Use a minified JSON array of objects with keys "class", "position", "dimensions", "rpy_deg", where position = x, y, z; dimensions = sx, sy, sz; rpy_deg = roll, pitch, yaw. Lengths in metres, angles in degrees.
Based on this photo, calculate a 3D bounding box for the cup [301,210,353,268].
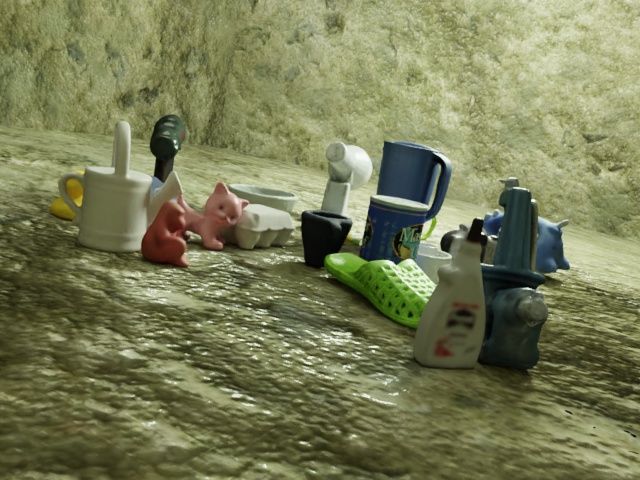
[{"class":"cup","position":[0.009,0.004,0.996],"dimensions":[0.092,0.095,0.117],"rpy_deg":[7,11,-17]}]

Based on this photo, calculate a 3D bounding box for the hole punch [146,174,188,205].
[{"class":"hole punch","position":[-0.311,-0.074,1.102],"dimensions":[0.101,0.091,0.109],"rpy_deg":[12,11,10]}]

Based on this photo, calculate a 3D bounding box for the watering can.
[{"class":"watering can","position":[-0.306,-0.086,0.891],"dimensions":[0.173,0.194,0.100],"rpy_deg":[0,15,-43]}]

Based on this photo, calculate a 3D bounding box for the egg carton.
[{"class":"egg carton","position":[-0.124,-0.027,1.094],"dimensions":[0.107,0.069,0.151],"rpy_deg":[17,13,30]}]

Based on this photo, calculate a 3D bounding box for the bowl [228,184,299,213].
[{"class":"bowl","position":[-0.138,-0.081,1.347],"dimensions":[0.167,0.075,0.167],"rpy_deg":[10,11,-2]}]

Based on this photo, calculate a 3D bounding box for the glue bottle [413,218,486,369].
[{"class":"glue bottle","position":[0.157,0.059,0.644],"dimensions":[0.078,0.173,0.037],"rpy_deg":[6,12,-22]}]

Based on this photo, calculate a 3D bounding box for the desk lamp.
[{"class":"desk lamp","position":[0.051,-0.151,1.514],"dimensions":[0.117,0.213,0.204],"rpy_deg":[14,11,18]}]

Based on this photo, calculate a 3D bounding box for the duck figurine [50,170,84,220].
[{"class":"duck figurine","position":[-0.433,-0.082,1.037],"dimensions":[0.104,0.086,0.078],"rpy_deg":[13,11,13]}]

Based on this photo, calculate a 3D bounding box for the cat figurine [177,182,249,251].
[{"class":"cat figurine","position":[-0.193,-0.048,1.006],"dimensions":[0.128,0.118,0.067],"rpy_deg":[9,11,-5]}]

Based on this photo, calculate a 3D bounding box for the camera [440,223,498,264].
[{"class":"camera","position":[0.324,0.014,1.228],"dimensions":[0.143,0.101,0.136],"rpy_deg":[9,11,-10]}]

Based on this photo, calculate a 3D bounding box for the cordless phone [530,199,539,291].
[{"class":"cordless phone","position":[0.367,0.018,1.025],"dimensions":[0.094,0.185,0.148],"rpy_deg":[13,11,12]}]

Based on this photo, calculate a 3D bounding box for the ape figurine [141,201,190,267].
[{"class":"ape figurine","position":[-0.226,-0.012,0.859],"dimensions":[0.076,0.092,0.078],"rpy_deg":[10,11,-5]}]

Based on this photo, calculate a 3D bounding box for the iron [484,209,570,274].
[{"class":"iron","position":[0.448,-0.004,1.331],"dimensions":[0.257,0.141,0.119],"rpy_deg":[20,14,40]}]

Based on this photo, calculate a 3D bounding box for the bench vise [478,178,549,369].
[{"class":"bench vise","position":[0.247,0.037,0.718],"dimensions":[0.122,0.220,0.207],"rpy_deg":[6,12,-21]}]

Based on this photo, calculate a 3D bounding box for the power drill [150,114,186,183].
[{"class":"power drill","position":[-0.339,-0.169,1.250],"dimensions":[0.076,0.208,0.229],"rpy_deg":[8,11,-14]}]
